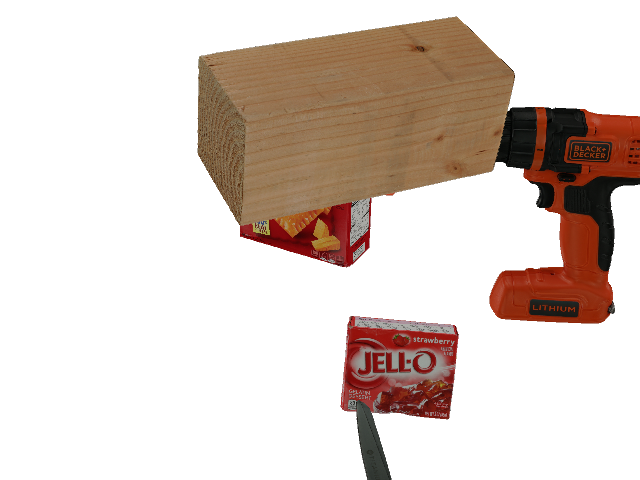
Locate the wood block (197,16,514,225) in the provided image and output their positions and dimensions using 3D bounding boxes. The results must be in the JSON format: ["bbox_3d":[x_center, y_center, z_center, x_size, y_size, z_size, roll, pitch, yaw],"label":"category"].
[{"bbox_3d":[0.023,-0.090,0.770,0.205,0.090,0.091,-13,44,-21],"label":"wood block"}]

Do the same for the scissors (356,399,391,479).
[{"bbox_3d":[0.057,0.160,0.601,0.096,0.016,0.201,8,31,5],"label":"scissors"}]

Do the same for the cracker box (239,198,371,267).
[{"bbox_3d":[-0.021,-0.086,1.334,0.164,0.214,0.072,17,36,24],"label":"cracker box"}]

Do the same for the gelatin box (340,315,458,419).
[{"bbox_3d":[0.063,0.103,0.861,0.089,0.073,0.030,5,14,2],"label":"gelatin box"}]

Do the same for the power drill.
[{"bbox_3d":[0.190,-0.023,0.907,0.184,0.188,0.057,4,28,4],"label":"power drill"}]
